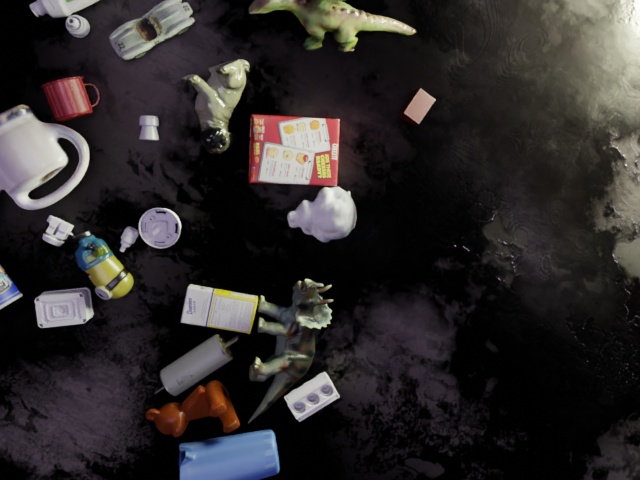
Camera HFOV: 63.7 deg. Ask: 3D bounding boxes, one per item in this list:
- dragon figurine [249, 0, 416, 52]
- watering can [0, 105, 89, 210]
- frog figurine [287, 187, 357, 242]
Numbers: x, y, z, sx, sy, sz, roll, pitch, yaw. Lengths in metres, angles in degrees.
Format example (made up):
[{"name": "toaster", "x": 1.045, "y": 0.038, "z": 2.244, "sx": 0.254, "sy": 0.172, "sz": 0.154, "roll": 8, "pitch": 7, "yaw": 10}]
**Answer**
[{"name": "dragon figurine", "x": 0.046, "y": -0.519, "z": 1.162, "sx": 0.410, "sy": 0.243, "sz": 0.122, "roll": -2, "pitch": 94, "yaw": -6}, {"name": "watering can", "x": -0.697, "y": -0.157, "z": 1.160, "sx": 0.348, "sy": 0.104, "sz": 0.223, "roll": -34, "pitch": 99, "yaw": -1}, {"name": "frog figurine", "x": 0.004, "y": -0.064, "z": 1.265, "sx": 0.159, "sy": 0.125, "sz": 0.135, "roll": 0, "pitch": 117, "yaw": -19}]
